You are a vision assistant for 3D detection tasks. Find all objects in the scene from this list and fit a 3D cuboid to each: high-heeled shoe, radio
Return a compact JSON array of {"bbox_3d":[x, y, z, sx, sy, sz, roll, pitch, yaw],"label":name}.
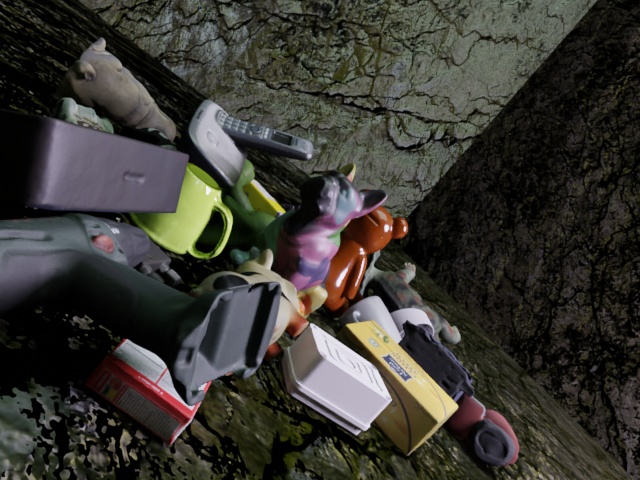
[{"bbox_3d":[-0.275,-0.130,0.793,0.145,0.086,0.249,29,11,0],"label":"high-heeled shoe"},{"bbox_3d":[-0.234,-0.071,0.505,0.131,0.073,0.229,13,3,11],"label":"radio"}]

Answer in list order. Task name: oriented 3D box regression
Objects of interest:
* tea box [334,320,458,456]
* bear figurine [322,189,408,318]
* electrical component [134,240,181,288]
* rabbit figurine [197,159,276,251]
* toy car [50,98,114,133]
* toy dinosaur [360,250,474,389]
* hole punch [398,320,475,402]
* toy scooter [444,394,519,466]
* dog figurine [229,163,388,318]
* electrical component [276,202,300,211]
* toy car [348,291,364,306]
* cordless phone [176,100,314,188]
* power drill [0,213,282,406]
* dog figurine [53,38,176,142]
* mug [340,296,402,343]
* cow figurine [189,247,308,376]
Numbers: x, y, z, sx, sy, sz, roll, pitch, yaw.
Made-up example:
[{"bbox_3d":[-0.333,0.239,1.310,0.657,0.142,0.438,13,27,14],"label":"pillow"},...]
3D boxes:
[{"bbox_3d":[0.092,0.190,0.721,0.170,0.068,0.098,45,16,23],"label":"tea box"},{"bbox_3d":[0.049,0.021,0.908,0.120,0.196,0.132,40,-10,15],"label":"bear figurine"},{"bbox_3d":[-0.190,0.017,0.566,0.094,0.021,0.063,42,9,10],"label":"electrical component"},{"bbox_3d":[-0.125,-0.043,0.819,0.170,0.121,0.159,39,15,8],"label":"rabbit figurine"},{"bbox_3d":[-0.308,-0.134,0.711,0.073,0.056,0.202,32,12,-42],"label":"toy car"},{"bbox_3d":[0.188,0.160,1.184,0.192,0.131,0.405,6,38,-53],"label":"toy dinosaur"},{"bbox_3d":[0.154,0.207,0.804,0.142,0.116,0.092,47,3,32],"label":"hole punch"},{"bbox_3d":[0.250,0.293,0.899,0.184,0.075,0.135,39,6,22],"label":"toy scooter"},{"bbox_3d":[-0.002,-0.002,0.758,0.109,0.219,0.191,49,3,34],"label":"dog figurine"},{"bbox_3d":[-0.090,-0.044,1.028,0.115,0.058,0.134,11,2,15],"label":"electrical component"},{"bbox_3d":[0.073,0.126,1.037,0.202,0.053,0.089,51,-7,43],"label":"toy car"},{"bbox_3d":[-0.101,-0.124,0.770,0.184,0.088,0.147,12,34,-6],"label":"cordless phone"},{"bbox_3d":[-0.135,0.031,0.394,0.207,0.086,0.232,25,9,17],"label":"power drill"},{"bbox_3d":[-0.321,-0.224,0.898,0.190,0.121,0.172,39,10,-20],"label":"dog figurine"},{"bbox_3d":[0.090,0.154,0.885,0.107,0.081,0.109,55,9,25],"label":"mug"},{"bbox_3d":[-0.079,0.069,0.599,0.127,0.085,0.195,49,11,14],"label":"cow figurine"}]
